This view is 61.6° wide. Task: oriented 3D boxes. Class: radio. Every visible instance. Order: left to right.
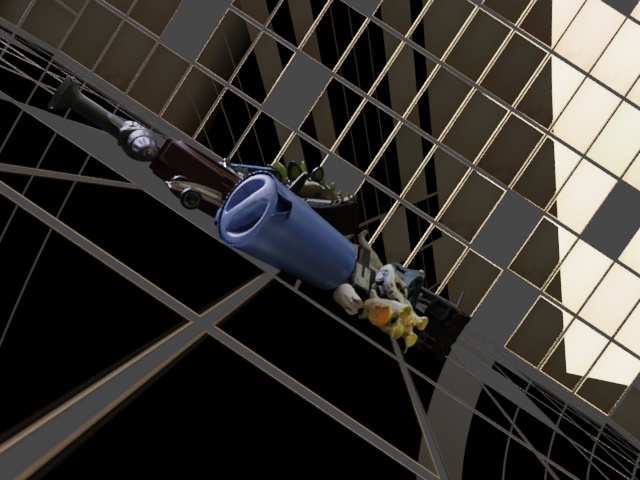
[{"bbox_3d":[-0.031,-0.053,1.197,0.230,0.073,0.131,9,14,37],"label":"radio"}]

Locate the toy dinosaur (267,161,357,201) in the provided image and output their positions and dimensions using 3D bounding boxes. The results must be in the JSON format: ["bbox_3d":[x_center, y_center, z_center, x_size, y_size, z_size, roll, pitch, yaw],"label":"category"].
[{"bbox_3d":[-0.097,-0.130,1.559,0.471,0.198,0.105,-5,9,-25],"label":"toy dinosaur"}]

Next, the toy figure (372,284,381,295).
[{"bbox_3d":[0.098,0.112,1.204,0.154,0.058,0.064,31,43,-53],"label":"toy figure"}]

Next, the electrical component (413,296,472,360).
[{"bbox_3d":[0.248,0.183,1.101,0.058,0.115,0.134,39,8,36],"label":"electrical component"}]

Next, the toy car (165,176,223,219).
[{"bbox_3d":[-0.191,-0.061,0.991,0.202,0.053,0.089,32,7,-36],"label":"toy car"}]

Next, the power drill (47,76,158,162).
[{"bbox_3d":[-0.414,-0.231,1.053,0.207,0.086,0.232,28,4,-24],"label":"power drill"}]

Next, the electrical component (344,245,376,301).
[{"bbox_3d":[0.074,0.069,1.104,0.074,0.048,0.119,30,45,-27],"label":"electrical component"}]

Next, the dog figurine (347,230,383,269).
[{"bbox_3d":[0.115,0.082,1.553,0.172,0.121,0.191,-17,64,-31],"label":"dog figurine"}]

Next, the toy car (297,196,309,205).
[{"bbox_3d":[-0.066,-0.038,1.084,0.109,0.103,0.162,30,-20,-33],"label":"toy car"}]

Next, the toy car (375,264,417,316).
[{"bbox_3d":[0.167,0.128,1.167,0.073,0.056,0.202,52,13,-27],"label":"toy car"}]

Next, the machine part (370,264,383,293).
[{"bbox_3d":[0.128,0.107,1.338,0.079,0.079,0.243,30,5,-46],"label":"machine part"}]

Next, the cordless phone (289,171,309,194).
[{"bbox_3d":[-0.084,-0.103,1.406,0.089,0.184,0.146,38,3,-6],"label":"cordless phone"}]

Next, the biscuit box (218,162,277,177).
[{"bbox_3d":[-0.218,-0.169,1.430,0.203,0.062,0.059,4,13,-18],"label":"biscuit box"}]

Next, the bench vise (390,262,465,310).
[{"bbox_3d":[0.265,0.146,1.428,0.241,0.128,0.223,25,14,32],"label":"bench vise"}]

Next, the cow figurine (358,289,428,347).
[{"bbox_3d":[0.122,0.135,0.995,0.098,0.068,0.167,29,-3,42],"label":"cow figurine"}]

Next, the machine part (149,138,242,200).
[{"bbox_3d":[-0.239,-0.125,1.138,0.202,0.087,0.201,36,4,13],"label":"machine part"}]

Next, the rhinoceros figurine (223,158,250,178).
[{"bbox_3d":[-0.213,-0.150,1.328,0.190,0.073,0.112,-5,31,-44],"label":"rhinoceros figurine"}]
